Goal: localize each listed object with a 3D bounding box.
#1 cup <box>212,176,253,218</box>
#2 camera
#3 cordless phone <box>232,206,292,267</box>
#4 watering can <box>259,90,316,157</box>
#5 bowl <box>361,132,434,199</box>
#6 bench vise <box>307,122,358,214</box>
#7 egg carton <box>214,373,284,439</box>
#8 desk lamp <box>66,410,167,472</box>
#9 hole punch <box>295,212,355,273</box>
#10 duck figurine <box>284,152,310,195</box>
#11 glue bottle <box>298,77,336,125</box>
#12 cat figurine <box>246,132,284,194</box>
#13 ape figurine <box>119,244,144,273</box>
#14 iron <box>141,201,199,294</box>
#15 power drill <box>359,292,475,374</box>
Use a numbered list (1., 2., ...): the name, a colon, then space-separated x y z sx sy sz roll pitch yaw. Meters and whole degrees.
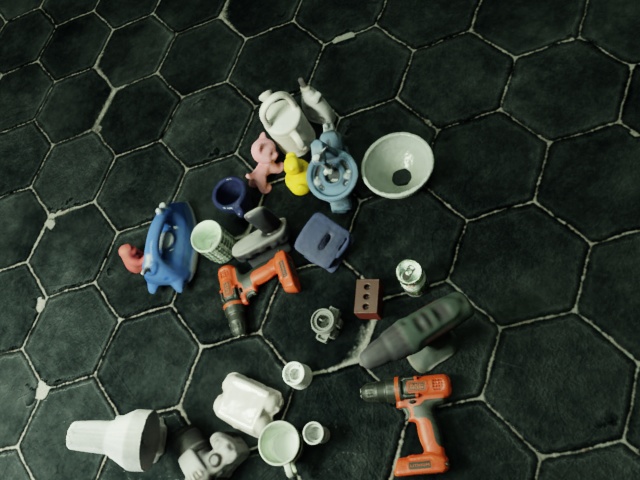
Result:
1. cup: -0.200 -0.089 1.412 0.091 0.095 0.117 -34 62 3
2. camera: -0.247 0.447 1.206 0.143 0.101 0.136 -44 62 -2
3. cordless phone: -0.152 -0.018 1.316 0.147 0.185 0.094 -30 62 5
4. watering can: -0.093 -0.296 1.404 0.172 0.194 0.101 31 81 27
5. bowl: 0.184 -0.161 1.323 0.167 0.075 0.167 -7 67 16
6. bench vise: 0.009 -0.185 1.310 0.121 0.220 0.207 -27 63 7
7. egg carton: -0.154 0.355 1.230 0.150 0.069 0.107 16 75 24
8. desk lamp: -0.410 0.421 1.208 0.202 0.214 0.118 -3 68 18
9. hole punch: 0.012 0.005 1.304 0.100 0.091 0.109 28 80 26
10. duck figurine: -0.058 -0.167 1.401 0.077 0.086 0.104 -19 64 11
11. glue bottle: -0.018 -0.345 1.410 0.078 0.173 0.037 20 76 25
12. cat figurine: -0.145 -0.197 1.424 0.067 0.118 0.128 24 78 26
13. ape figurine: -0.473 0.039 1.454 0.076 0.092 0.077 -47 62 -4
14. iron: -0.380 -0.003 1.412 0.118 0.142 0.258 -4 68 17
15. power drill: 0.194 0.192 1.100 0.229 0.209 0.075 -36 62 2
